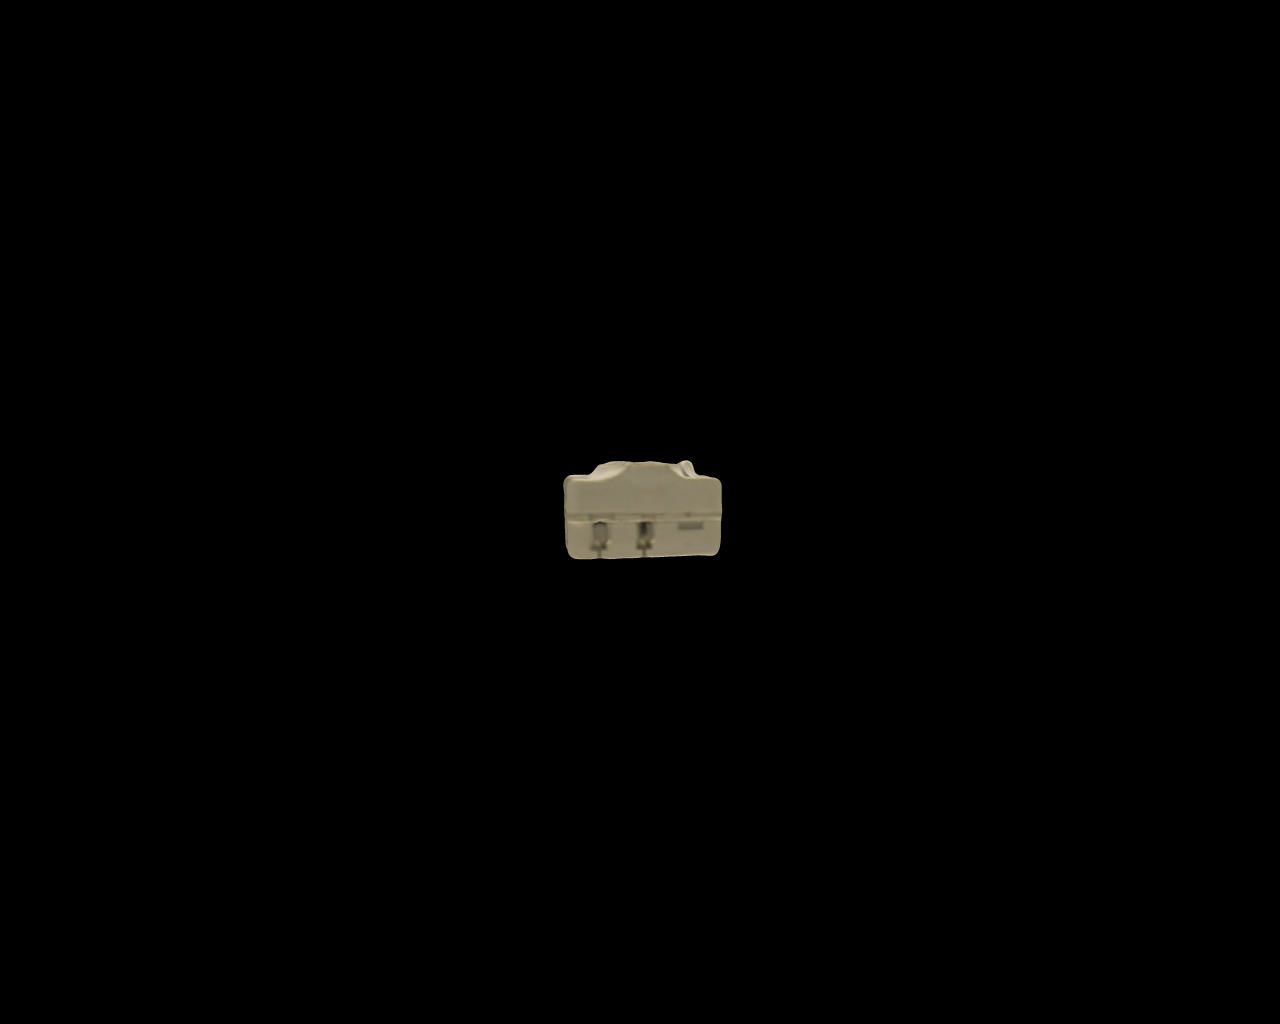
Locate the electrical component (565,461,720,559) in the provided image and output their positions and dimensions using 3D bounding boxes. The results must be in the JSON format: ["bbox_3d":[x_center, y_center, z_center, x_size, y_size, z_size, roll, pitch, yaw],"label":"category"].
[{"bbox_3d":[0.001,-0.003,0.650,0.089,0.055,0.050,0,4,-7],"label":"electrical component"}]
